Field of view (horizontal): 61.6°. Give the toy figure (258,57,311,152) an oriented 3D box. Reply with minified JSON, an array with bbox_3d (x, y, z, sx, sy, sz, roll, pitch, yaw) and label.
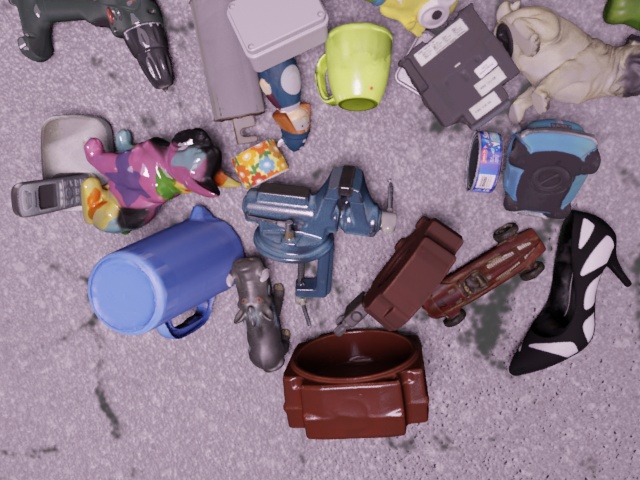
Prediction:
[{"bbox_3d":[-0.048,-0.197,0.762,0.064,0.058,0.154,-22,116,-8],"label":"toy figure"}]

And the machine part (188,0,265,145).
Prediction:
[{"bbox_3d":[-0.132,-0.259,0.770,0.079,0.079,0.243,-8,103,9],"label":"machine part"}]

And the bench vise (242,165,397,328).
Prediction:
[{"bbox_3d":[-0.002,0.004,0.798,0.224,0.129,0.240,0,126,-5],"label":"bench vise"}]

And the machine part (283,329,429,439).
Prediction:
[{"bbox_3d":[0.054,0.201,0.788,0.202,0.201,0.087,-4,100,9],"label":"machine part"}]

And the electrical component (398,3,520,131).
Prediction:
[{"bbox_3d":[0.182,-0.209,0.690,0.115,0.058,0.134,-34,97,15],"label":"electrical component"}]

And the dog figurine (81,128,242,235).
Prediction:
[{"bbox_3d":[-0.230,-0.078,0.788,0.219,0.108,0.191,16,109,15],"label":"dog figurine"}]

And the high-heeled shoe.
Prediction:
[{"bbox_3d":[0.338,0.079,0.784,0.249,0.086,0.145,-44,97,6],"label":"high-heeled shoe"}]

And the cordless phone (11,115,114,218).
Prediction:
[{"bbox_3d":[-0.385,-0.109,0.783,0.089,0.184,0.146,7,104,10],"label":"cordless phone"}]

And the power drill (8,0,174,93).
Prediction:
[{"bbox_3d":[-0.333,-0.316,0.782,0.207,0.086,0.231,-8,100,13],"label":"power drill"}]

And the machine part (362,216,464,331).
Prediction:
[{"bbox_3d":[0.126,0.045,0.757,0.056,0.179,0.179,37,105,-1],"label":"machine part"}]

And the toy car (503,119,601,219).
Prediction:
[{"bbox_3d":[0.308,-0.107,0.731,0.109,0.103,0.161,9,143,14],"label":"toy car"}]

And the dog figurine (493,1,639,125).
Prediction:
[{"bbox_3d":[0.341,-0.253,0.710,0.191,0.121,0.172,-19,103,-3],"label":"dog figurine"}]

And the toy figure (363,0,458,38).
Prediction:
[{"bbox_3d":[0.094,-0.332,0.678,0.180,0.089,0.082,16,149,-13],"label":"toy figure"}]

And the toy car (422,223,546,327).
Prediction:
[{"bbox_3d":[0.242,0.054,0.808,0.202,0.053,0.089,-33,94,14],"label":"toy car"}]

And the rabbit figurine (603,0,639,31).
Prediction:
[{"bbox_3d":[0.446,-0.292,0.638,0.159,0.170,0.121,35,105,-1],"label":"rabbit figurine"}]

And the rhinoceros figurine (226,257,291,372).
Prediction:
[{"bbox_3d":[-0.098,0.113,0.835,0.073,0.112,0.190,-4,111,10],"label":"rhinoceros figurine"}]

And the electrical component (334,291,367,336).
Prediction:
[{"bbox_3d":[0.059,0.109,0.837,0.021,0.063,0.094,45,103,-4],"label":"electrical component"}]
